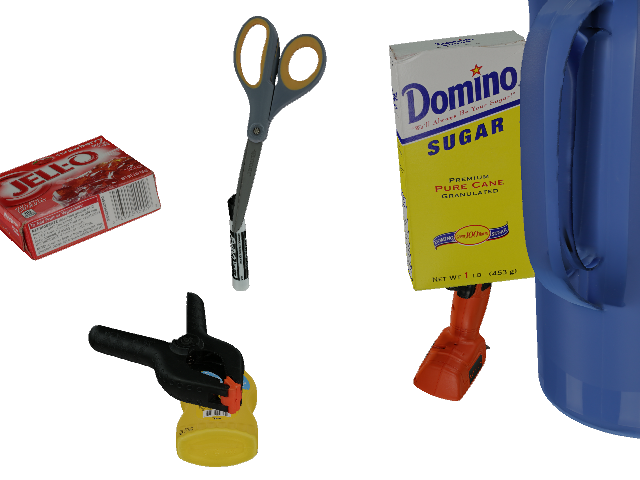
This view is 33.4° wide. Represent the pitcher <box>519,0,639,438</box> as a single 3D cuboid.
[{"bbox_3d":[0.161,-0.024,0.534,0.149,0.243,0.145,-3,21,-1],"label":"pitcher"}]

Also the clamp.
[{"bbox_3d":[-0.119,0.100,0.984,0.172,0.039,0.120,28,44,35],"label":"clamp"}]

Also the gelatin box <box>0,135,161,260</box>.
[{"bbox_3d":[-0.154,-0.028,0.653,0.089,0.030,0.073,-25,35,-27],"label":"gelatin box"}]

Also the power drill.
[{"bbox_3d":[0.140,0.060,1.044,0.057,0.188,0.184,20,28,18],"label":"power drill"}]

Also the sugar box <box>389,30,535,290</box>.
[{"bbox_3d":[0.103,-0.056,0.767,0.093,0.176,0.048,-7,22,0],"label":"sugar box"}]

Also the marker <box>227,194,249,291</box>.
[{"bbox_3d":[-0.091,0.002,1.178,0.020,0.121,0.020,0,34,0],"label":"marker"}]

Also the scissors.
[{"bbox_3d":[-0.040,-0.110,0.996,0.096,0.202,0.016,-3,-2,6],"label":"scissors"}]

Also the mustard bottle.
[{"bbox_3d":[-0.127,0.200,1.321,0.096,0.058,0.191,-2,26,-3],"label":"mustard bottle"}]
